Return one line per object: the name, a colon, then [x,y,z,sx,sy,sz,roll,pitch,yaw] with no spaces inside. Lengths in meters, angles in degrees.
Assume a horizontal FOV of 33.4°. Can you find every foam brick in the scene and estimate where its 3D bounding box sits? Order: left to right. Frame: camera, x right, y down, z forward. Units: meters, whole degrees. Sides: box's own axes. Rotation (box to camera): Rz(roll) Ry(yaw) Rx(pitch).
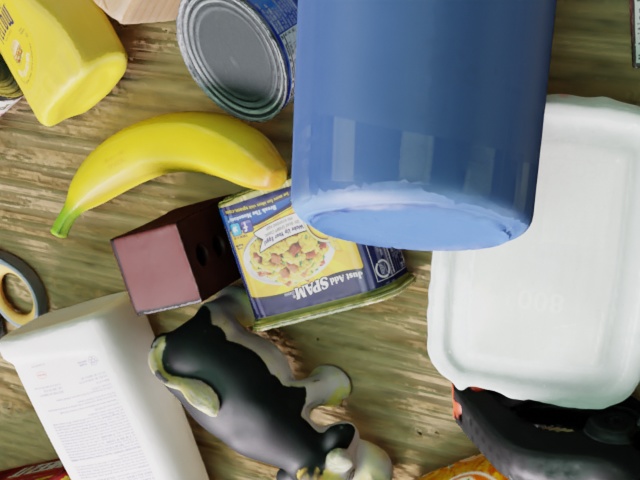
foam brick: [-0.084,0.009,0.669,0.051,0.078,0.053,-14,100,26]

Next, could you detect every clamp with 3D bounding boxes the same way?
clamp: [0.156,0.115,0.558,0.210,0.164,0.036,9,115,32]

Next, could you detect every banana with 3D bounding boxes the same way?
banana: [-0.093,-0.047,0.664,0.198,0.037,0.069,-12,72,38]

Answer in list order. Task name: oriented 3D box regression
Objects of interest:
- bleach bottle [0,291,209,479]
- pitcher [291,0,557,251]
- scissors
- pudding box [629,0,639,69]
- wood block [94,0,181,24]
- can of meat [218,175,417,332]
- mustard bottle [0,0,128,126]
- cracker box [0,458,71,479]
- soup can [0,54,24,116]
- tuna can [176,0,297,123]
bleach bottle: [-0.129,0.166,0.743,0.103,0.068,0.251,-15,100,28]
pitcher: [0.045,-0.120,0.503,0.145,0.149,0.243,2,80,19]
scissors: [-0.253,-0.011,0.776,0.096,0.016,0.202,-6,102,24]
pudding box: [0.208,-0.132,0.519,0.114,0.039,0.090,1,105,26]
wood block: [-0.069,-0.230,0.589,0.091,0.090,0.206,43,117,9]
can of meat: [-0.004,0.001,0.642,0.102,0.057,0.084,-16,95,27]
mustard bottle: [-0.196,-0.173,0.674,0.191,0.058,0.096,59,149,1]
cracker box: [-0.208,0.279,0.805,0.164,0.072,0.214,-17,96,26]
soup can: [-0.254,-0.097,0.723,0.102,0.068,0.068,-32,90,27]
tuna can: [-0.042,-0.114,0.621,0.086,0.033,0.086,29,141,27]
